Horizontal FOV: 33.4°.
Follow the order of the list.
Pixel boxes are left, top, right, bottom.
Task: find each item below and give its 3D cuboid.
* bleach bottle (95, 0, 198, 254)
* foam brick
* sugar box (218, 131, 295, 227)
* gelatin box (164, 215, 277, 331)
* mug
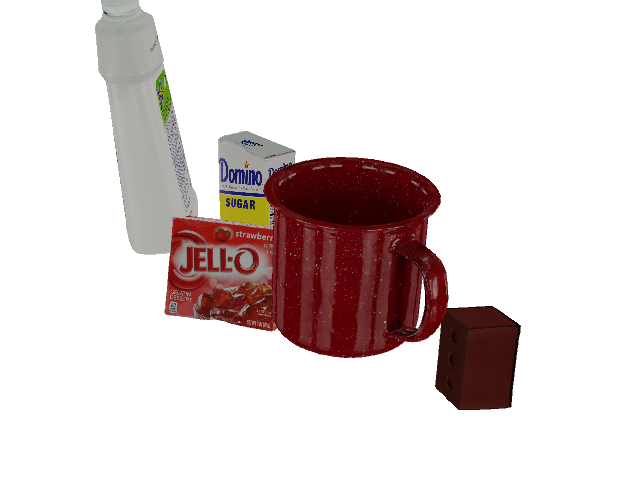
[{"bbox_3d":[-0.160,-0.113,0.963,0.068,0.251,0.102,-6,37,-1],"label":"bleach bottle"},{"bbox_3d":[0.135,0.101,0.926,0.051,0.078,0.053,-2,17,-19],"label":"foam brick"},{"bbox_3d":[-0.069,-0.021,1.145,0.048,0.176,0.093,-18,28,-34],"label":"sugar box"},{"bbox_3d":[-0.067,0.023,0.777,0.089,0.073,0.030,8,5,18],"label":"gelatin box"},{"bbox_3d":[0.023,0.014,0.569,0.093,0.081,0.117,-20,34,-38],"label":"mug"}]
